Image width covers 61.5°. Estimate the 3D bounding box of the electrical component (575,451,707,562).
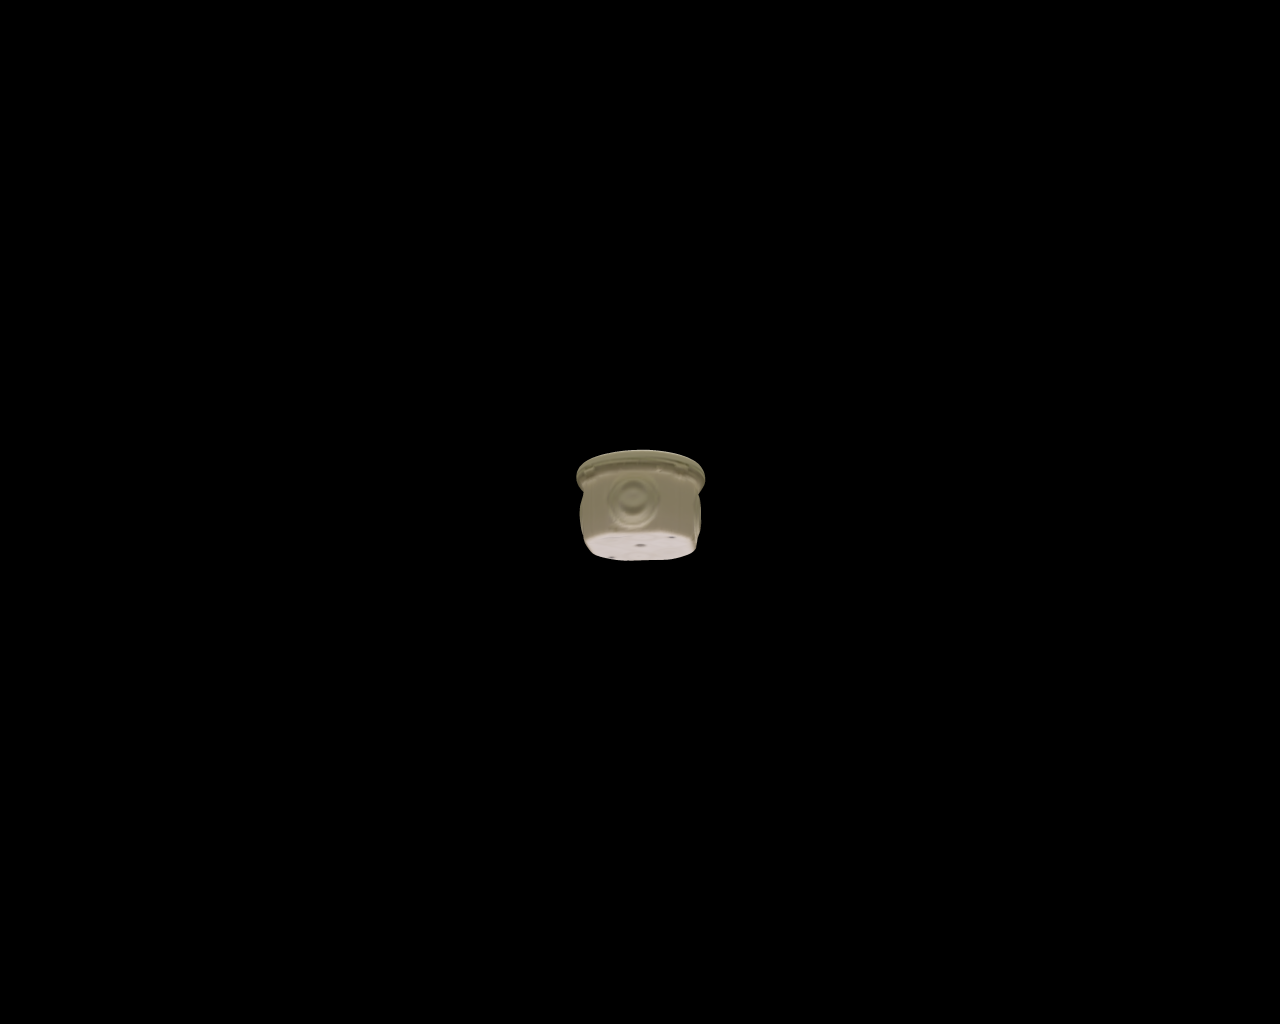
[{"bbox_3d":[0.001,-0.003,0.650,0.080,0.051,0.080,0,-18,0],"label":"electrical component"}]
